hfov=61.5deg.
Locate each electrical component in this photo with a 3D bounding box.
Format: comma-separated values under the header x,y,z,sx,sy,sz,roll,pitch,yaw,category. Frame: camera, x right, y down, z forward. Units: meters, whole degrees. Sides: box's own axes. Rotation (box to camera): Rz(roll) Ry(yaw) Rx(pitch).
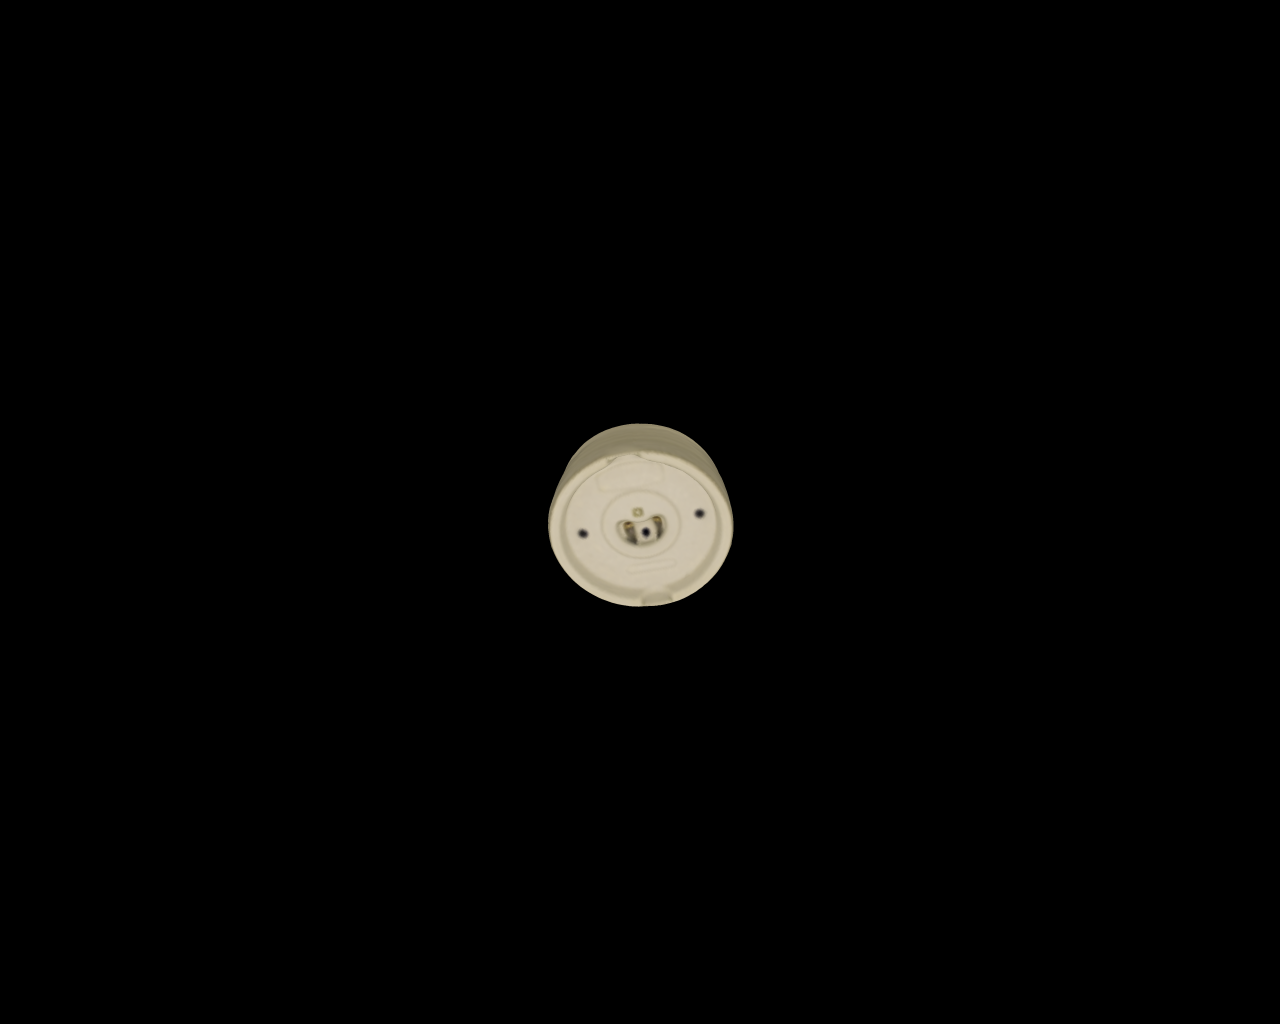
x,y,z,sx,sy,sz,roll,pitch,yaw,category
0.001,-0.003,0.650,0.108,0.108,0.060,0,30,0,electrical component
